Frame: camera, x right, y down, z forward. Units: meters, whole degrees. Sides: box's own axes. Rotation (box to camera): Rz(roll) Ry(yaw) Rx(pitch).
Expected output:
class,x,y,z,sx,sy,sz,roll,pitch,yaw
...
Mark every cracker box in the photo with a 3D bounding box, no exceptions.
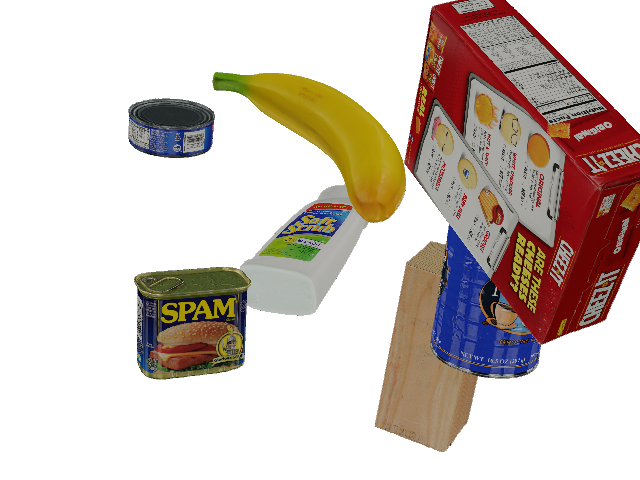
class,x,y,z,sx,sy,sz,roll,pitch,yaw
cracker box,0.151,-0.057,0.801,0.072,0.164,0.214,-17,51,-21

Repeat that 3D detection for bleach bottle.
class,x,y,z,sx,sy,sz,roll,pitch,yaw
bleach bottle,-0.007,-0.004,1.330,0.103,0.068,0.250,7,33,19

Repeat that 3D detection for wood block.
class,x,y,z,sx,sy,sz,roll,pitch,yaw
wood block,0.134,0.119,1.208,0.090,0.206,0.090,18,23,20

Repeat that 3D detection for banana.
class,x,y,z,sx,sy,sz,roll,pitch,yaw
banana,0.006,-0.062,0.657,0.069,0.037,0.198,-19,36,-25

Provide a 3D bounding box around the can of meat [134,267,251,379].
class,x,y,z,sx,sy,sz,roll,pitch,yaw
can of meat,-0.116,0.075,0.967,0.102,0.084,0.057,-4,19,-21

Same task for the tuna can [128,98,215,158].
class,x,y,z,sx,sy,sz,roll,pitch,yaw
tuna can,-0.149,-0.113,1.068,0.086,0.034,0.086,5,25,-3

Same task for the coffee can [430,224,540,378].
class,x,y,z,sx,sy,sz,roll,pitch,yaw
coffee can,0.160,0.040,0.975,0.103,0.140,0.103,5,21,-2
